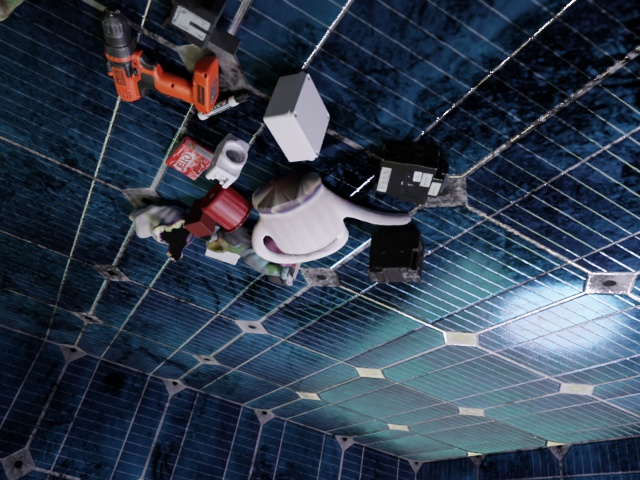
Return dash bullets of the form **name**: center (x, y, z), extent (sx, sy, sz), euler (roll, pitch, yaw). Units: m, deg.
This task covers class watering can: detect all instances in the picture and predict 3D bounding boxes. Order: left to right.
- **watering can**: center (0.003, -0.055, 1.096), extent (0.346, 0.106, 0.220), euler (-19, 131, 11)

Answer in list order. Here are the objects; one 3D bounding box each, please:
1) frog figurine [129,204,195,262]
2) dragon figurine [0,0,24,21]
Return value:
- **frog figurine**: center (-0.388, -0.039, 1.273), extent (0.161, 0.123, 0.135), euler (33, 173, 40)
- **dragon figurine**: center (-0.389, -0.375, 0.574), extent (0.122, 0.415, 0.240), euler (-9, 104, 5)
